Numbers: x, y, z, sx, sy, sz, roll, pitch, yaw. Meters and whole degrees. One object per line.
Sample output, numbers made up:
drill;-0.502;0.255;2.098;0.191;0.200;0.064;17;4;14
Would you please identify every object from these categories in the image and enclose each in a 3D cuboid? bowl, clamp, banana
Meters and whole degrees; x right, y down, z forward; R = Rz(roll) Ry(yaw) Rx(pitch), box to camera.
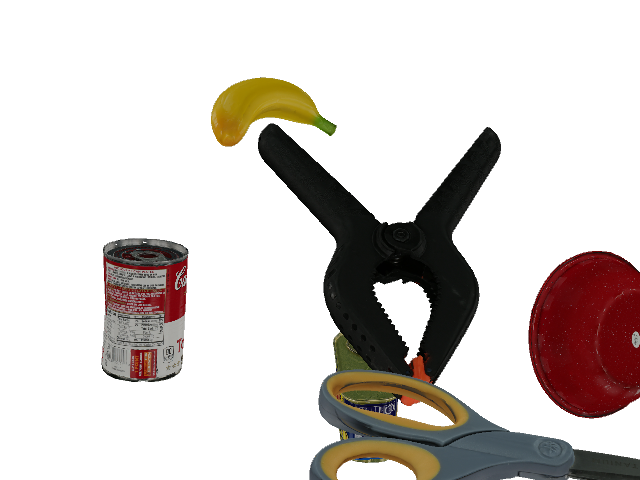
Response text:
bowl;0.277;0.091;1.004;0.161;0.162;0.055;0;0;-27
clamp;0.037;0.003;0.669;0.164;0.210;0.036;5;-37;-2
banana;-0.051;-0.119;0.966;0.070;0.037;0.197;36;24;19

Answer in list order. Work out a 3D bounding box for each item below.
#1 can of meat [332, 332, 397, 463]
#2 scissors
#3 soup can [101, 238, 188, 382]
can of meat;0.043;0.148;1.015;0.057;0.084;0.102;-3;35;-3
scissors;0.083;0.101;0.449;0.202;0.016;0.096;16;33;23
soup can;-0.143;0.056;0.864;0.068;0.102;0.068;4;15;-1
